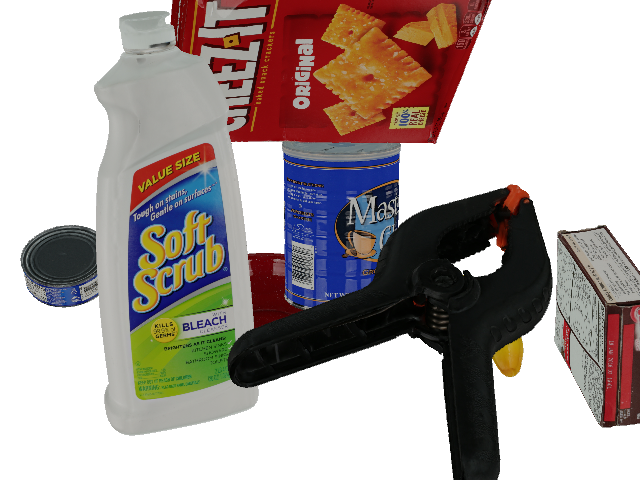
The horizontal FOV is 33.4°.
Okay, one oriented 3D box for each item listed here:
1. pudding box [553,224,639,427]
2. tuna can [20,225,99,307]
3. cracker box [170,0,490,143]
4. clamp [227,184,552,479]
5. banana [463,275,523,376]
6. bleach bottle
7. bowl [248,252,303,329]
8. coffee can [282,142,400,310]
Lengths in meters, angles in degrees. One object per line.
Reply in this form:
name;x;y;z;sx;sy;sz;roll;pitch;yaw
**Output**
pudding box;0.184;0.053;0.694;0.039;0.090;0.113;-5;25;-3
tuna can;-0.251;0.026;1.060;0.086;0.034;0.086;1;44;-1
cracker box;0.000;-0.144;0.780;0.213;0.072;0.164;-1;-34;-13
clamp;0.057;0.037;0.463;0.120;0.039;0.171;36;55;23
banana;0.158;0.077;1.120;0.069;0.037;0.198;-38;40;-14
bleach bottle;-0.098;-0.010;0.651;0.102;0.251;0.068;-10;21;-12
bowl;-0.053;0.074;1.131;0.162;0.055;0.162;3;28;-2
coffee can;0.018;-0.017;0.938;0.103;0.140;0.103;0;15;0
